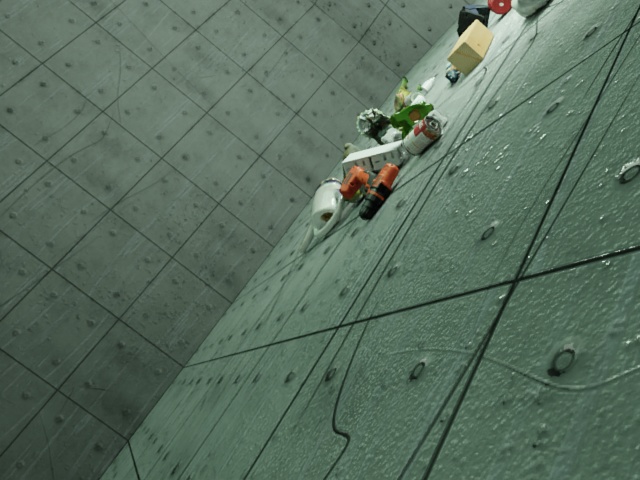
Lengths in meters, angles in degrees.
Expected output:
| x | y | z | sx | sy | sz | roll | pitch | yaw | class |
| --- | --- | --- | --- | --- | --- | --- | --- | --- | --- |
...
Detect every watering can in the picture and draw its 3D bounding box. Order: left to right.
| x | y | z | sx | sy | sz | roll | pitch | yaw | class |
| --- | --- | --- | --- | --- | --- | --- | --- | --- | --- |
| 0.006 | -0.101 | 2.004 | 0.341 | 0.103 | 0.230 | -44 | 31 | 48 | watering can |

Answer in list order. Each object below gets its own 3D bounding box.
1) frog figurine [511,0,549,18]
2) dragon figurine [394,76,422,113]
| x | y | z | sx | sy | sz | roll | pitch | yaw | class |
| --- | --- | --- | --- | --- | --- | --- | --- | --- | --- |
| 0.617 | -0.701 | 1.494 | 0.139 | 0.123 | 0.156 | -62 | -26 | -20 | frog figurine |
| 0.389 | -0.650 | 2.520 | 0.243 | 0.122 | 0.408 | -58 | -7 | -2 | dragon figurine |
